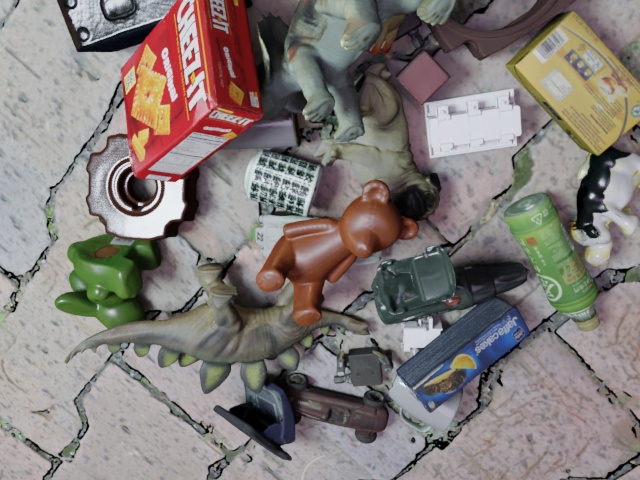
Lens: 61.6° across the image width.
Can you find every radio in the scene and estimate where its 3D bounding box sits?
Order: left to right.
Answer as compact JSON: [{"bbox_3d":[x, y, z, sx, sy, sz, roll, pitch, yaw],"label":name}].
[{"bbox_3d":[-0.217,-0.315,0.715,0.230,0.131,0.073,-14,107,11],"label":"radio"}]

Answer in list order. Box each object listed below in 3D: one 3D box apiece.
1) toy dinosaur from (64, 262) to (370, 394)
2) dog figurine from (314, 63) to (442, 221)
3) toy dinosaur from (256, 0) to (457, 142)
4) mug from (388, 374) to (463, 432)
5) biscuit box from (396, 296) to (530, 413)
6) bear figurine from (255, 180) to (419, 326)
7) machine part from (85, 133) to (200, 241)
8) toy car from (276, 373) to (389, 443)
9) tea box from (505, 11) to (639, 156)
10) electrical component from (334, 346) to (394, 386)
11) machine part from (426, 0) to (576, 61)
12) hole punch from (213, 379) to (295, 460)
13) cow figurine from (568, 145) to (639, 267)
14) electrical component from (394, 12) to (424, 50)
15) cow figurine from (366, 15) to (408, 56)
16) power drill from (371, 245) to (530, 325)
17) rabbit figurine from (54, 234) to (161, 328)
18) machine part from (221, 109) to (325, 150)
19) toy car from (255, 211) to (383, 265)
[{"bbox_3d":[-0.152,0.144,0.846,0.472,0.105,0.198,5,112,-9],"label":"toy dinosaur"},{"bbox_3d":[0.110,-0.133,0.765,0.190,0.121,0.172,25,113,-17],"label":"dog figurine"},{"bbox_3d":[0.022,-0.251,0.597,0.404,0.131,0.192,-45,61,41],"label":"toy dinosaur"},{"bbox_3d":[0.166,0.261,0.890,0.107,0.081,0.109,28,122,8],"label":"mug"},{"bbox_3d":[0.219,0.170,0.820,0.203,0.063,0.059,-37,111,-5],"label":"biscuit box"},{"bbox_3d":[0.028,0.016,0.728,0.196,0.132,0.120,-22,125,29],"label":"bear figurine"},{"bbox_3d":[-0.272,-0.080,0.821,0.179,0.056,0.179,1,96,7],"label":"machine part"},{"bbox_3d":[0.018,0.291,0.926,0.202,0.053,0.089,13,112,1],"label":"toy car"},{"bbox_3d":[0.345,-0.207,0.717,0.098,0.068,0.169,-42,100,17],"label":"tea box"},{"bbox_3d":[0.071,0.210,0.896,0.102,0.045,0.078,-1,106,7],"label":"electrical component"},{"bbox_3d":[0.215,-0.350,0.678,0.201,0.087,0.201,-30,103,16],"label":"machine part"},{"bbox_3d":[-0.099,0.294,0.909,0.142,0.092,0.115,10,143,41],"label":"hole punch"},{"bbox_3d":[0.399,-0.048,0.762,0.098,0.068,0.167,22,106,6],"label":"cow figurine"},{"bbox_3d":[0.103,-0.298,0.739,0.063,0.021,0.094,-28,100,15],"label":"electrical component"},{"bbox_3d":[0.033,-0.341,0.692,0.195,0.085,0.127,38,118,11],"label":"cow figurine"},{"bbox_3d":[0.174,0.061,0.765,0.232,0.207,0.086,-18,78,21],"label":"power drill"},{"bbox_3d":[-0.342,0.087,0.870,0.159,0.121,0.170,1,122,-1],"label":"rabbit figurine"},{"bbox_3d":[-0.113,-0.169,0.779,0.243,0.079,0.079,-2,108,7],"label":"machine part"},{"bbox_3d":[-0.002,-0.003,0.830,0.202,0.056,0.073,3,108,5],"label":"toy car"}]
